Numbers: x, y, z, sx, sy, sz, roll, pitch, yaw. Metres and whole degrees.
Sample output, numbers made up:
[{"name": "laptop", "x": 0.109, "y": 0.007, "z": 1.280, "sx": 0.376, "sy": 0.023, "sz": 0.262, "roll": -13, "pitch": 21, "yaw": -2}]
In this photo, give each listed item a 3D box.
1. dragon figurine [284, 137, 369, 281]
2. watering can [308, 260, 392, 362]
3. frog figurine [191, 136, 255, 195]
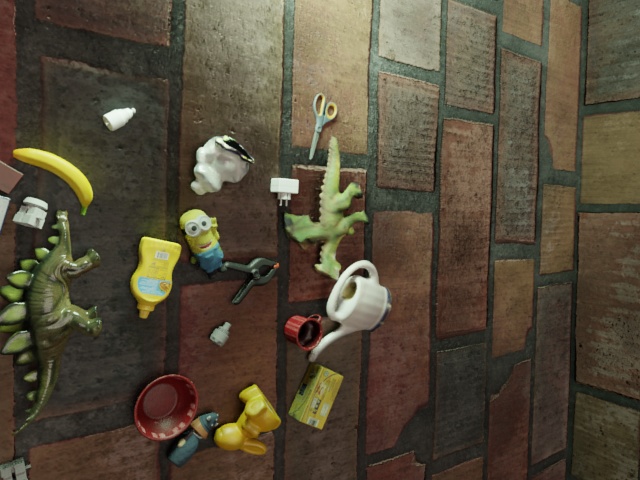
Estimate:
[{"name": "dragon figurine", "x": 0.005, "y": -0.077, "z": 1.530, "sx": 0.245, "sy": 0.122, "sz": 0.406, "roll": -25, "pitch": 105, "yaw": -24}, {"name": "watering can", "x": 0.101, "y": 0.234, "z": 1.613, "sx": 0.222, "sy": 0.105, "sz": 0.348, "roll": 25, "pitch": 89, "yaw": -36}, {"name": "frog figurine", "x": -0.265, "y": -0.186, "z": 1.341, "sx": 0.136, "sy": 0.125, "sz": 0.158, "roll": 24, "pitch": 115, "yaw": -43}]
